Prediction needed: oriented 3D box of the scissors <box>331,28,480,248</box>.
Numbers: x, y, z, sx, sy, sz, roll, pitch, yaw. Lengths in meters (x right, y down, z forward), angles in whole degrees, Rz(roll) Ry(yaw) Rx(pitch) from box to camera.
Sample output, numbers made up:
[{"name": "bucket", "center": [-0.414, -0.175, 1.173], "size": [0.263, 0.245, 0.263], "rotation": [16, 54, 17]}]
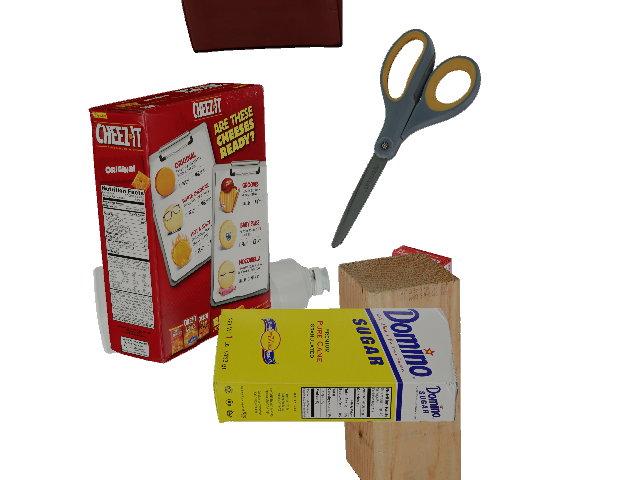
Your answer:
[{"name": "scissors", "center": [0.076, -0.083, 0.904], "size": [0.096, 0.202, 0.016], "rotation": [10, -11, 20]}]

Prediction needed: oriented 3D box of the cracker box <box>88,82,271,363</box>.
[{"name": "cracker box", "center": [-0.118, -0.022, 0.934], "size": [0.072, 0.214, 0.163], "rotation": [7, 18, 31]}]

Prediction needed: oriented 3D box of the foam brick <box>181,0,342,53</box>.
[{"name": "foam brick", "center": [-0.028, -0.131, 0.532], "size": [0.078, 0.053, 0.051], "rotation": [-2, -28, 5]}]

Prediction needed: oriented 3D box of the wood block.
[{"name": "wood block", "center": [0.075, 0.126, 1.007], "size": [0.090, 0.206, 0.091], "rotation": [-8, 18, -16]}]

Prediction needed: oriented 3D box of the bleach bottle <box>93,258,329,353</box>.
[{"name": "bleach bottle", "center": [-0.117, 0.058, 1.167], "size": [0.250, 0.068, 0.102], "rotation": [-9, 36, -9]}]

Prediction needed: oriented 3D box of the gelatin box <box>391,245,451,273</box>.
[{"name": "gelatin box", "center": [0.129, 0.057, 1.359], "size": [0.073, 0.089, 0.030], "rotation": [17, 34, 35]}]

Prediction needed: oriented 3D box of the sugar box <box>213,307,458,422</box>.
[{"name": "sugar box", "center": [0.011, 0.092, 0.802], "size": [0.176, 0.048, 0.093], "rotation": [-3, 33, 1]}]
